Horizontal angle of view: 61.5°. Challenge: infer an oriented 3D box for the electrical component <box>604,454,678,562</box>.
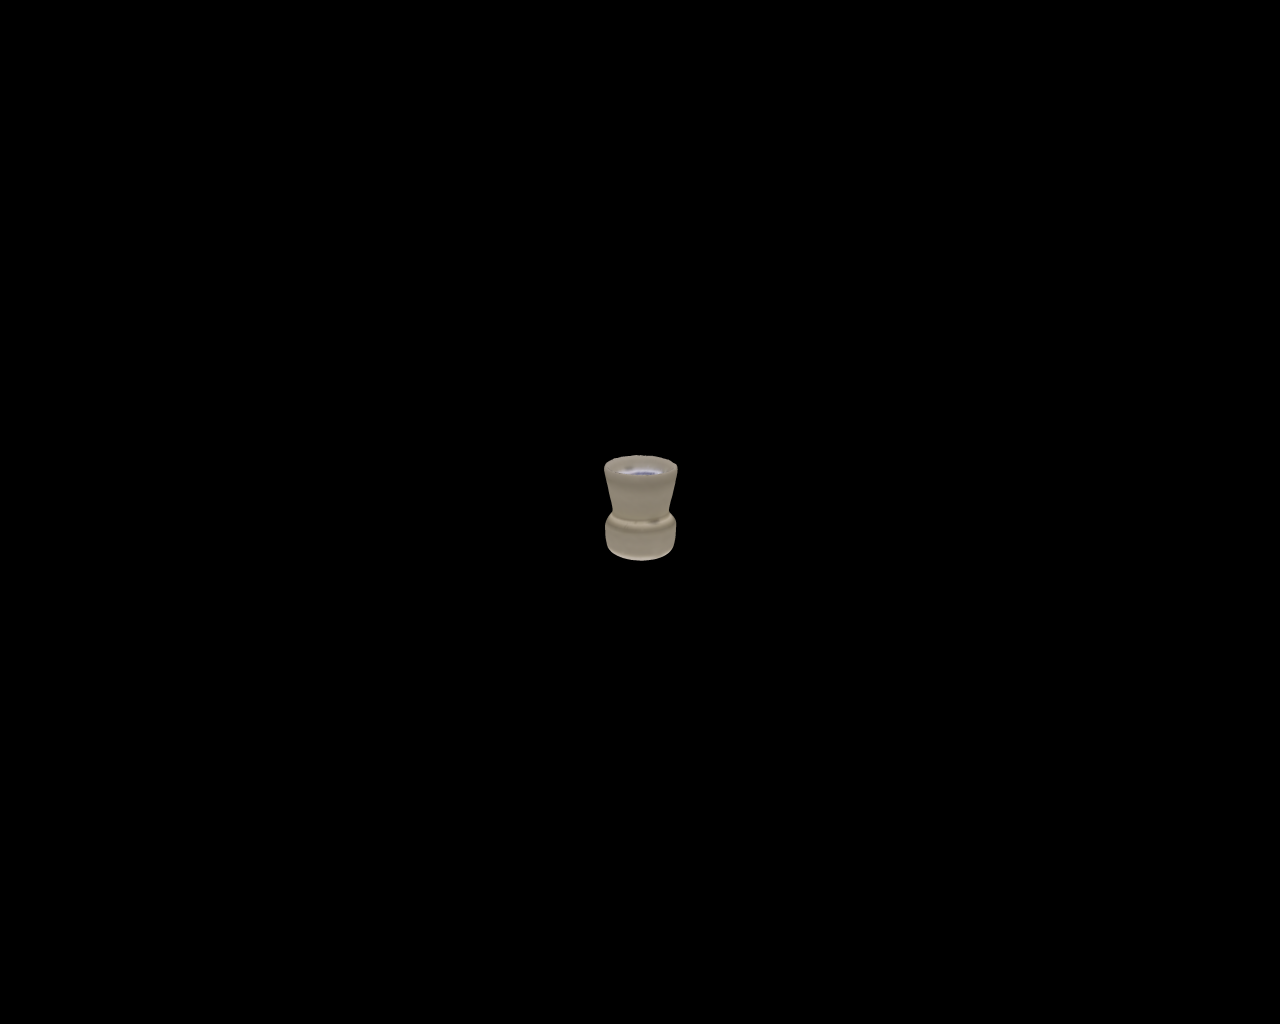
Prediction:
[{"bbox_3d":[0.001,-0.003,0.650,0.045,0.055,0.045,0,19,0],"label":"electrical component"}]
